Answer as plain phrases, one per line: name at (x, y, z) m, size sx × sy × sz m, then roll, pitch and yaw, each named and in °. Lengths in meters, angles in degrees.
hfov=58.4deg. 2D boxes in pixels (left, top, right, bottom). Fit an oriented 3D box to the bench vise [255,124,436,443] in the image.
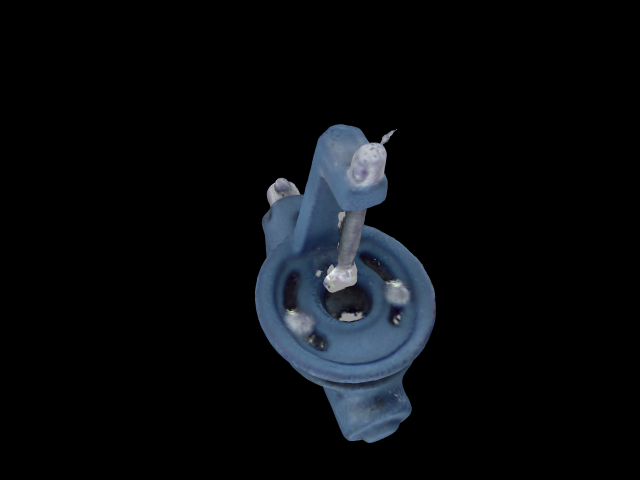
bench vise at (-0.006, 0.006, 0.394) m, size 0.122 × 0.220 × 0.206 m, roll -28°, pitch 47°, yaw -29°
